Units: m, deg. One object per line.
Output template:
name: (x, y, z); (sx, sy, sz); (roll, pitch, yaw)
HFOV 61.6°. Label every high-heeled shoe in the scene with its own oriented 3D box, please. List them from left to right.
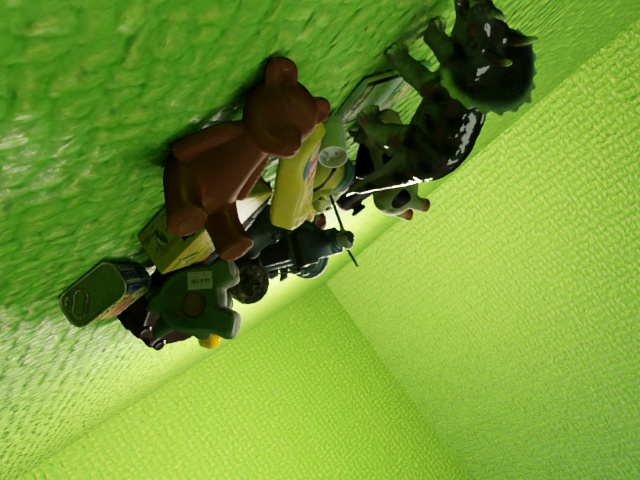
high-heeled shoe: (0.104, -0.149, 1.094); (0.249, 0.086, 0.145); (-42, 172, -45)

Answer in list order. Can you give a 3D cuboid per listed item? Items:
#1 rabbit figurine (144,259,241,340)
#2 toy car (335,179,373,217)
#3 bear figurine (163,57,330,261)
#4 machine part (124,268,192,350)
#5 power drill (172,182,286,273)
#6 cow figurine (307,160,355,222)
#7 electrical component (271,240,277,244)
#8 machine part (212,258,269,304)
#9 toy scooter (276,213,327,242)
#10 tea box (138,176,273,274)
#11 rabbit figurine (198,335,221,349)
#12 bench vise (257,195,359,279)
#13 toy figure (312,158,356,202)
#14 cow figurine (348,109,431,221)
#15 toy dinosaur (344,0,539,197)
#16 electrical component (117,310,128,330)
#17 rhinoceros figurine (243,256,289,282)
rabbit figurine: (-0.192, 0.107, 0.848); (0.159, 0.121, 0.170); (-14, 171, -1)
toy car: (0.122, -0.139, 1.247); (0.202, 0.089, 0.053); (-36, 176, 3)
bear figurine: (-0.072, -0.088, 0.584); (0.196, 0.132, 0.120); (-32, 146, 12)
machine part: (-0.257, 0.113, 0.960); (0.179, 0.056, 0.179); (-33, 145, -28)
power drill: (-0.132, -0.018, 0.899); (0.232, 0.086, 0.207); (-37, 176, 17)
cow figurine: (0.011, -0.101, 1.089); (0.098, 0.068, 0.167); (-38, 176, -40)
electrical component: (-0.097, -0.027, 1.136); (0.102, 0.045, 0.078); (-34, -159, 2)
machine part: (-0.162, 0.070, 1.043); (0.079, 0.079, 0.243); (-34, -160, -18)
toy scooter: (-0.071, -0.011, 1.234); (0.184, 0.075, 0.135); (-33, 169, 6)
tea box: (-0.158, -0.034, 0.737); (0.169, 0.068, 0.098); (-42, 170, 29)
rabbit figurine: (-0.289, 0.180, 1.282); (0.162, 0.122, 0.173); (-43, 151, 22)
bench vise: (0.001, 0.007, 1.073); (0.224, 0.129, 0.240); (-29, 169, 35)
toy figure: (0.006, -0.120, 0.901); (0.180, 0.082, 0.089); (-7, 132, -60)
cow figurine: (0.121, -0.138, 0.947); (0.127, 0.195, 0.085); (7, 164, -33)
toy dinosaur: (0.164, -0.166, 0.767); (0.131, 0.192, 0.404); (-22, 148, -34)
electrical component: (-0.317, 0.119, 1.013); (0.119, 0.048, 0.075); (-37, 172, 0)
rhinoceros figurine: (-0.160, 0.069, 1.165); (0.190, 0.112, 0.073); (-24, 166, 15)
